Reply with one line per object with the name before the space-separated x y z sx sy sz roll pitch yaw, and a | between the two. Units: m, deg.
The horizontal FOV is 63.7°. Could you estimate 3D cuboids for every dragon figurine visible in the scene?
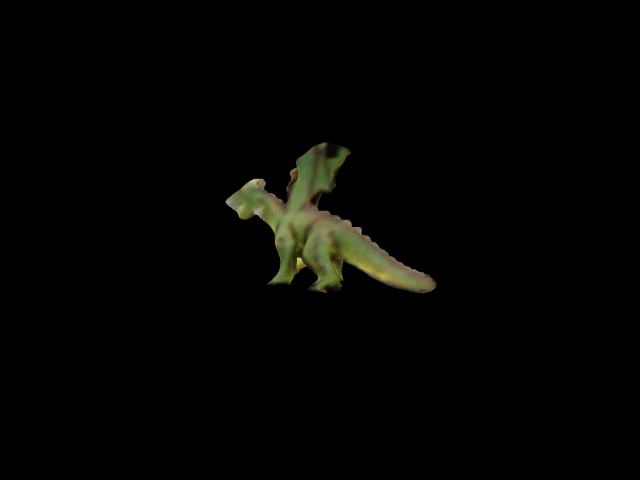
dragon figurine | 0.003 -0.043 0.850 0.410 0.243 0.122 0 -1 34
